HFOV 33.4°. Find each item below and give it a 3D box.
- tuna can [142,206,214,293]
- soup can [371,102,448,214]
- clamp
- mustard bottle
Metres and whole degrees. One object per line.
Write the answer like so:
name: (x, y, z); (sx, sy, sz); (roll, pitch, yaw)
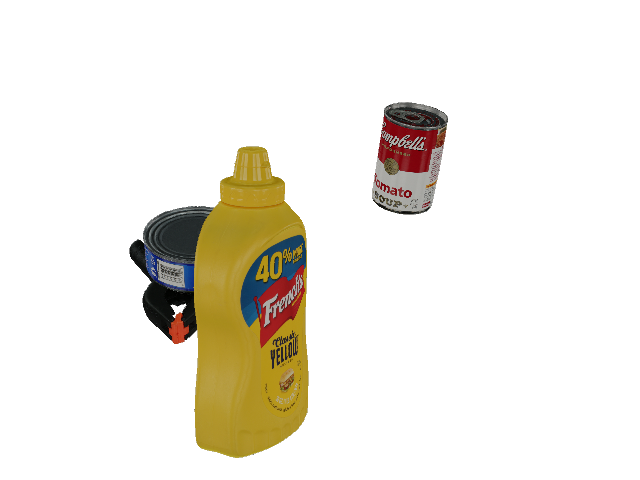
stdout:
tuna can: (-0.104, 0.007, 0.889); (0.086, 0.034, 0.086); (1, 33, -1)
soup can: (0.094, -0.087, 1.135); (0.068, 0.102, 0.068); (6, 28, -3)
clamp: (-0.141, 0.045, 1.155); (0.120, 0.039, 0.171); (-13, 38, -7)
mustard bottle: (-0.043, 0.035, 0.688); (0.058, 0.192, 0.096); (9, 17, 30)
